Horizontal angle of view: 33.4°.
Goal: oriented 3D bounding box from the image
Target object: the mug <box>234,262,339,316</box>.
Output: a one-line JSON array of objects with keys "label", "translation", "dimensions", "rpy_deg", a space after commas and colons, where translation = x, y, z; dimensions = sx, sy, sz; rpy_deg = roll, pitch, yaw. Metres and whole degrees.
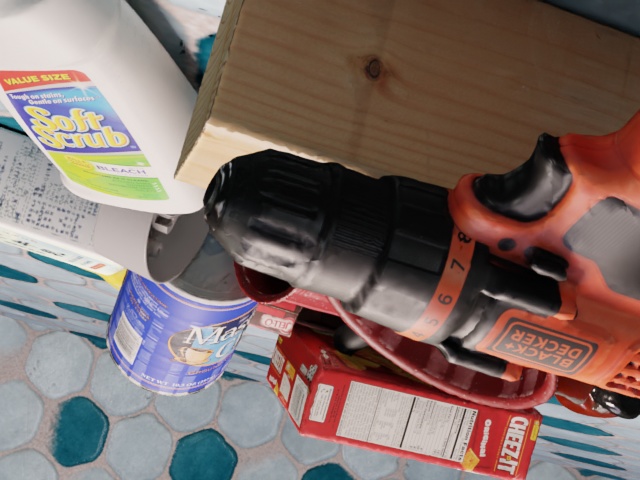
[{"label": "mug", "translation": [-0.005, 0.001, 0.733], "dimensions": [0.081, 0.093, 0.117], "rpy_deg": [18, -165, -40]}]

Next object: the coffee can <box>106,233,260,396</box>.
[{"label": "coffee can", "translation": [-0.098, 0.040, 0.803], "dimensions": [0.102, 0.102, 0.140], "rpy_deg": [17, 140, -11]}]

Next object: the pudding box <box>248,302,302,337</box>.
[{"label": "pudding box", "translation": [-0.073, 0.042, 0.989], "dimensions": [0.090, 0.039, 0.113], "rpy_deg": [20, -165, -21]}]

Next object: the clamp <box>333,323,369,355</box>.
[{"label": "clamp", "translation": [0.080, 0.045, 0.829], "dimensions": [0.164, 0.036, 0.210], "rpy_deg": [-14, 160, 4]}]

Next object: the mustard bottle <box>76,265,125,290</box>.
[{"label": "mustard bottle", "translation": [-0.200, 0.010, 1.020], "dimensions": [0.096, 0.058, 0.191], "rpy_deg": [35, 174, 16]}]

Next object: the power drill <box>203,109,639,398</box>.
[{"label": "power drill", "translation": [0.076, -0.033, 0.318], "dimensions": [0.184, 0.057, 0.188], "rpy_deg": [17, 133, -16]}]

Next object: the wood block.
[{"label": "wood block", "translation": [0.058, -0.044, 0.428], "dimensions": [0.206, 0.091, 0.090], "rpy_deg": [17, 167, -12]}]

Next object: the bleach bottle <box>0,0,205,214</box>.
[{"label": "bleach bottle", "translation": [-0.124, -0.085, 0.526], "dimensions": [0.103, 0.068, 0.250], "rpy_deg": [11, 165, 13]}]

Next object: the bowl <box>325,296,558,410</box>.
[{"label": "bowl", "translation": [0.079, 0.033, 0.643], "dimensions": [0.162, 0.055, 0.162], "rpy_deg": [28, 155, 14]}]

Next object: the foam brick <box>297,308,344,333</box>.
[{"label": "foam brick", "translation": [-0.006, 0.062, 1.067], "dimensions": [0.078, 0.051, 0.052], "rpy_deg": [4, 163, 41]}]

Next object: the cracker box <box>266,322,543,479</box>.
[{"label": "cracker box", "translation": [0.072, 0.143, 0.980], "dimensions": [0.213, 0.072, 0.164], "rpy_deg": [14, -175, -15]}]
